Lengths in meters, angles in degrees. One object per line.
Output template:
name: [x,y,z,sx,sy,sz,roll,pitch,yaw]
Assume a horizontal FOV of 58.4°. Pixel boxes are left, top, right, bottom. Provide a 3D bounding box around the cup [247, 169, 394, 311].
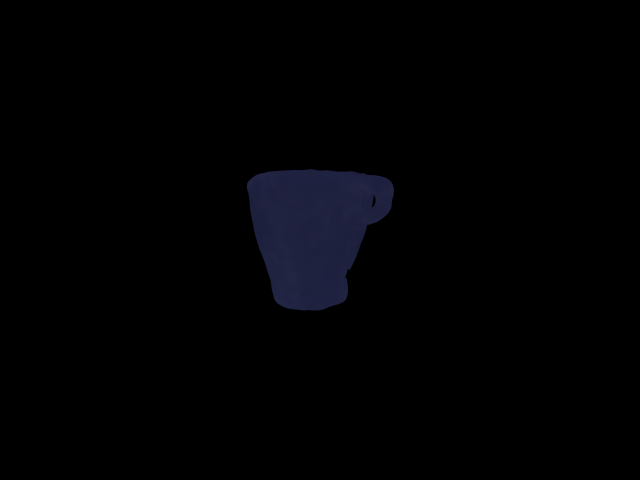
cup: [0.004,0.001,0.400,0.117,0.095,0.092,0,0,44]
